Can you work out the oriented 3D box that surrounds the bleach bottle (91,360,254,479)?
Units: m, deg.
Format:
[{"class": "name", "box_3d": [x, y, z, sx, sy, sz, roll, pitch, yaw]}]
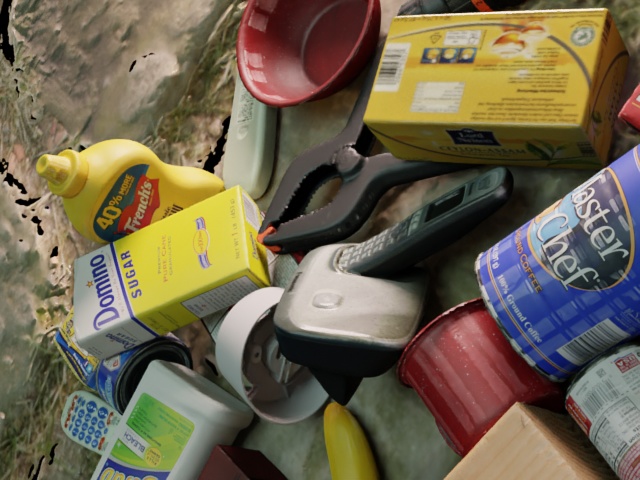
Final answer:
[{"class": "bleach bottle", "box_3d": [-0.158, 0.235, 0.920, 0.103, 0.068, 0.251, 28, 91, 31]}]

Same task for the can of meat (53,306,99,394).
[{"class": "can of meat", "box_3d": [-0.208, 0.091, 1.040, 0.102, 0.057, 0.084, 44, 107, 42]}]

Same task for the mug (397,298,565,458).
[{"class": "mug", "box_3d": [0.110, 0.108, 0.738, 0.081, 0.093, 0.117, 55, 142, 34]}]

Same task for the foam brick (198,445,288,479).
[{"class": "foam brick", "box_3d": [-0.072, 0.216, 0.877, 0.053, 0.051, 0.078, 36, 99, 42]}]

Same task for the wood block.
[{"class": "wood block", "box_3d": [0.106, 0.213, 0.693, 0.206, 0.090, 0.091, -50, 50, 16]}]

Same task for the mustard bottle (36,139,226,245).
[{"class": "mustard bottle", "box_3d": [-0.172, -0.039, 0.960, 0.096, 0.191, 0.058, -56, 47, 11]}]

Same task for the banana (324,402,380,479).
[{"class": "banana", "box_3d": [0.019, 0.221, 0.803, 0.070, 0.037, 0.198, -5, 72, 39]}]

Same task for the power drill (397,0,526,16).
[{"class": "power drill", "box_3d": [0.126, -0.267, 0.874, 0.185, 0.057, 0.187, -27, 61, 28]}]

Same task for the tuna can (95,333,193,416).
[{"class": "tuna can", "box_3d": [-0.157, 0.120, 0.964, 0.034, 0.086, 0.086, 31, 96, 42]}]

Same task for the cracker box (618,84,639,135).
[{"class": "cracker box", "box_3d": [0.287, -0.116, 0.600, 0.214, 0.164, 0.072, -55, 45, 11]}]

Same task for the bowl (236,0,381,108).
[{"class": "bowl", "box_3d": [0.000, -0.186, 0.955, 0.162, 0.055, 0.162, -16, 65, 37]}]

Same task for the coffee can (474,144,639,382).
[{"class": "coffee can", "box_3d": [0.186, 0.013, 0.686, 0.140, 0.102, 0.103, -38, 53, 26]}]

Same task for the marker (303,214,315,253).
[{"class": "marker", "box_3d": [-0.006, 0.001, 0.918, 0.020, 0.020, 0.121, -51, 48, 15]}]

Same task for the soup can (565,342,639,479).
[{"class": "soup can", "box_3d": [0.205, 0.121, 0.653, 0.069, 0.068, 0.102, -48, 49, 18]}]

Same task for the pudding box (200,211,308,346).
[{"class": "pudding box", "box_3d": [-0.055, 0.045, 0.933, 0.113, 0.039, 0.090, -48, 47, 14]}]

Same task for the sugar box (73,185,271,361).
[{"class": "sugar box", "box_3d": [-0.131, 0.029, 0.920, 0.176, 0.048, 0.093, -22, 51, 16]}]

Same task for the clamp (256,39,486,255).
[{"class": "clamp", "box_3d": [0.029, -0.069, 0.883, 0.210, 0.036, 0.165, -36, 51, 12]}]
